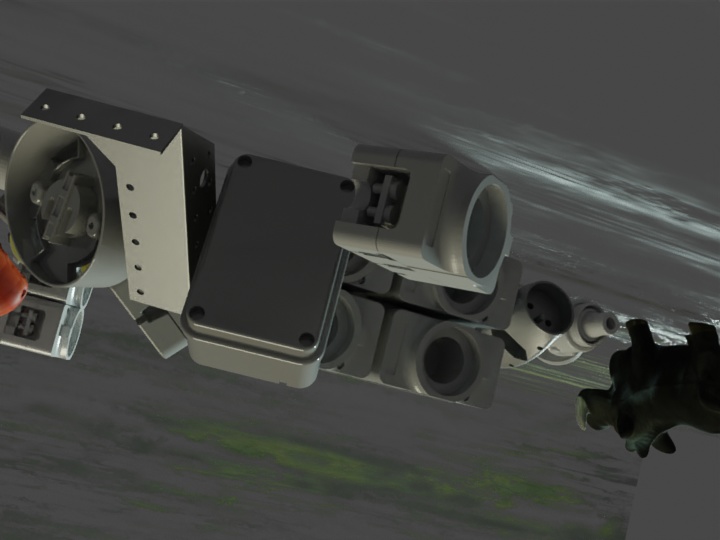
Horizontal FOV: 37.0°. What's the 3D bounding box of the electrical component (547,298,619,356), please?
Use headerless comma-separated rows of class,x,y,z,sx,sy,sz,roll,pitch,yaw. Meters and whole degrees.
electrical component,0.175,0.043,0.845,0.048,0.048,0.062,17,166,-29

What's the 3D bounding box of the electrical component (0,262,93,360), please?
electrical component,-0.289,0.005,1.028,0.062,0.150,0.089,15,174,-5

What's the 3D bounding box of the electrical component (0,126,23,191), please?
electrical component,-0.243,-0.076,0.705,0.078,0.040,0.040,19,172,-40

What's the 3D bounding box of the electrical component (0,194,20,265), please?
electrical component,-0.269,-0.046,0.899,0.063,0.078,0.121,45,166,-11

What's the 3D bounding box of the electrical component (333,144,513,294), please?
electrical component,0.037,-0.023,0.522,0.056,0.050,0.089,11,173,30

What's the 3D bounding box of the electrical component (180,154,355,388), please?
electrical component,-0.048,0.000,0.599,0.078,0.113,0.057,14,155,1

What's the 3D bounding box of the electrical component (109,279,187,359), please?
electrical component,-0.152,0.012,0.828,0.095,0.059,0.053,60,174,-34

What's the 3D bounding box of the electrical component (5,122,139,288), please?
electrical component,-0.173,-0.038,0.657,0.099,0.099,0.064,10,178,34

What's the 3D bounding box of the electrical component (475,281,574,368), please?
electrical component,0.112,0.030,0.824,0.079,0.043,0.077,44,145,-2

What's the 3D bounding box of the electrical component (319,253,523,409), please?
electrical component,0.011,0.020,0.707,0.186,0.105,0.060,17,173,-27

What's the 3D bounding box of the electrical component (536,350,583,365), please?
electrical component,0.122,0.042,0.903,0.138,0.052,0.074,12,174,14
